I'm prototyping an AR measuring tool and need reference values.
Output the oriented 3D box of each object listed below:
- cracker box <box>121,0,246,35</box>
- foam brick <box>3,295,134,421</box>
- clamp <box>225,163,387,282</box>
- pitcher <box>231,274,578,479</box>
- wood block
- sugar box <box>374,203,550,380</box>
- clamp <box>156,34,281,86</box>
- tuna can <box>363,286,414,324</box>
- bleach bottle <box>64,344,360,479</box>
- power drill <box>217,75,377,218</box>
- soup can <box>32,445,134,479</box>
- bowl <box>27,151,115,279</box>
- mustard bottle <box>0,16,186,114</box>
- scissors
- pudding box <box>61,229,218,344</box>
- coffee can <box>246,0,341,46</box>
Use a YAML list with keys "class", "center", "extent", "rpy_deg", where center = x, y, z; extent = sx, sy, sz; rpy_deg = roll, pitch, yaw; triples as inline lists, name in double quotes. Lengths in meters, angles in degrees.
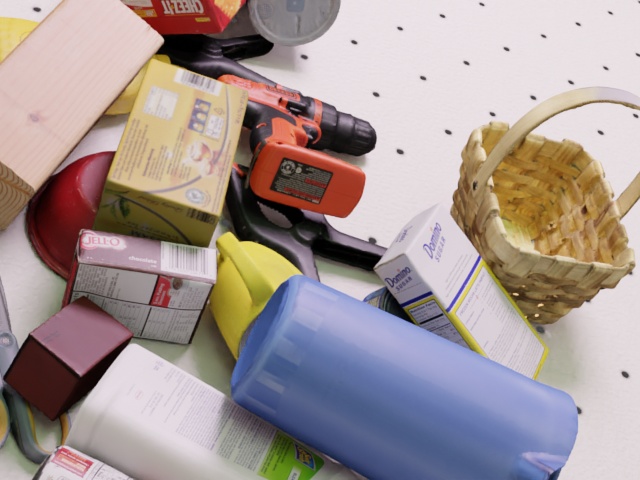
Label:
- class: "cracker box"
  center: [-0.133, -0.298, 1.112]
  extent: [0.164, 0.072, 0.213]
  rpy_deg: [4, 45, 28]
- class: "foam brick"
  center: [-0.190, 0.088, 0.809]
  extent: [0.053, 0.051, 0.078]
  rpy_deg: [38, 29, 5]
- class: "clamp"
  center: [-0.007, 0.001, 1.002]
  extent: [0.164, 0.036, 0.210]
  rpy_deg: [-26, 66, -42]
- class: "pitcher"
  center: [0.058, 0.125, 0.817]
  extent: [0.242, 0.149, 0.145]
  rpy_deg: [28, 42, -8]
- class: "wood block"
  center: [-0.236, -0.122, 0.922]
  extent: [0.090, 0.090, 0.205]
  rpy_deg: [40, 52, -12]
- class: "sugar box"
  center: [0.128, 0.063, 0.946]
  extent: [0.176, 0.048, 0.093]
  rpy_deg: [51, 40, -9]
- class: "clamp"
  center: [-0.112, -0.186, 1.130]
  extent: [0.171, 0.039, 0.120]
  rpy_deg: [-1, 38, -25]
- class: "tuna can"
  center: [0.073, 0.080, 0.940]
  extent: [0.086, 0.034, 0.086]
  rpy_deg: [24, 53, -37]
- class: "bleach bottle"
  center: [-0.056, 0.175, 0.791]
  extent: [0.251, 0.068, 0.102]
  rpy_deg: [29, 32, 1]
- class: "power drill"
  center: [-0.013, -0.091, 1.042]
  extent: [0.184, 0.057, 0.188]
  rpy_deg: [13, 24, -19]
- class: "soup can"
  center: [-0.150, 0.192, 0.732]
  extent: [0.102, 0.069, 0.068]
  rpy_deg: [27, 43, 2]
- class: "bowl"
  center: [-0.173, -0.028, 0.941]
  extent: [0.162, 0.055, 0.162]
  rpy_deg: [13, 44, -13]
- class: "mustard bottle"
  center: [-0.224, -0.168, 1.049]
  extent: [0.191, 0.058, 0.096]
  rpy_deg: [2, 52, -24]
- class: "scissors"
  center: [-0.257, 0.090, 0.816]
  extent: [0.096, 0.016, 0.202]
  rpy_deg: [-12, 55, -39]
- class: "pudding box"
  center: [-0.147, 0.040, 0.863]
  extent: [0.113, 0.090, 0.039]
  rpy_deg: [11, 47, -16]
- class: "coffee can"
  center: [-0.041, -0.296, 1.202]
  extent: [0.102, 0.103, 0.140]
  rpy_deg: [7, 35, -19]
